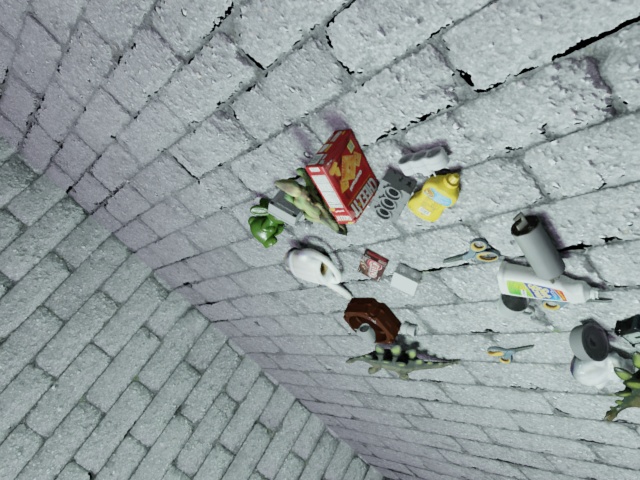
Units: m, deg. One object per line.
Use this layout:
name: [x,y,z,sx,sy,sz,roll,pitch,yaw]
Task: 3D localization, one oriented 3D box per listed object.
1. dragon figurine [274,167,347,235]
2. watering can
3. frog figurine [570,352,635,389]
dragon figurine: [0.005,-0.080,1.585,0.405,0.121,0.247,39,-169,-34]
watering can: [-0.008,0.129,2.003,0.225,0.106,0.340,13,152,31]
frog figurine: [0.835,0.385,1.525,0.160,0.124,0.135,20,127,43]
